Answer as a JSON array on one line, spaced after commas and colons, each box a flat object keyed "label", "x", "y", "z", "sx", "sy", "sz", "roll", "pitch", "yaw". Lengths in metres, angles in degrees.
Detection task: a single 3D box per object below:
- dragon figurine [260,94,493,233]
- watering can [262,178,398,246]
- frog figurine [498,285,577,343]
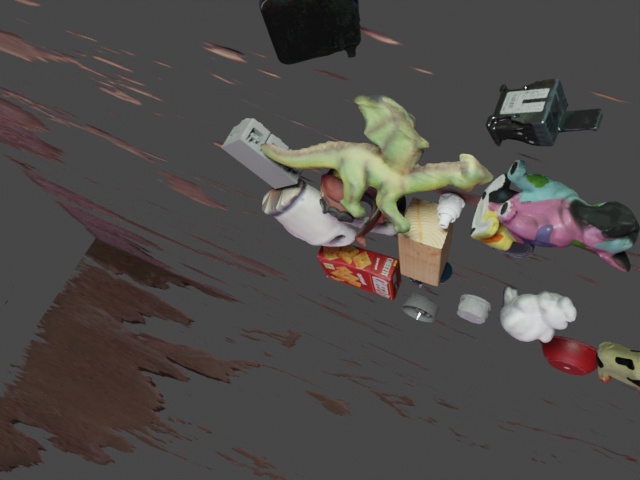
[{"label": "dragon figurine", "x": 0.085, "y": -0.153, "z": 0.877, "sx": 0.411, "sy": 0.125, "sz": 0.237, "roll": 22, "pitch": 142, "yaw": 6}, {"label": "watering can", "x": 0.004, "y": -0.058, "z": 1.159, "sx": 0.222, "sy": 0.106, "sz": 0.345, "roll": 37, "pitch": 156, "yaw": -25}, {"label": "frog figurine", "x": 0.480, "y": 0.170, "z": 1.128, "sx": 0.135, "sy": 0.124, "sz": 0.160, "roll": 58, "pitch": 159, "yaw": -22}]
